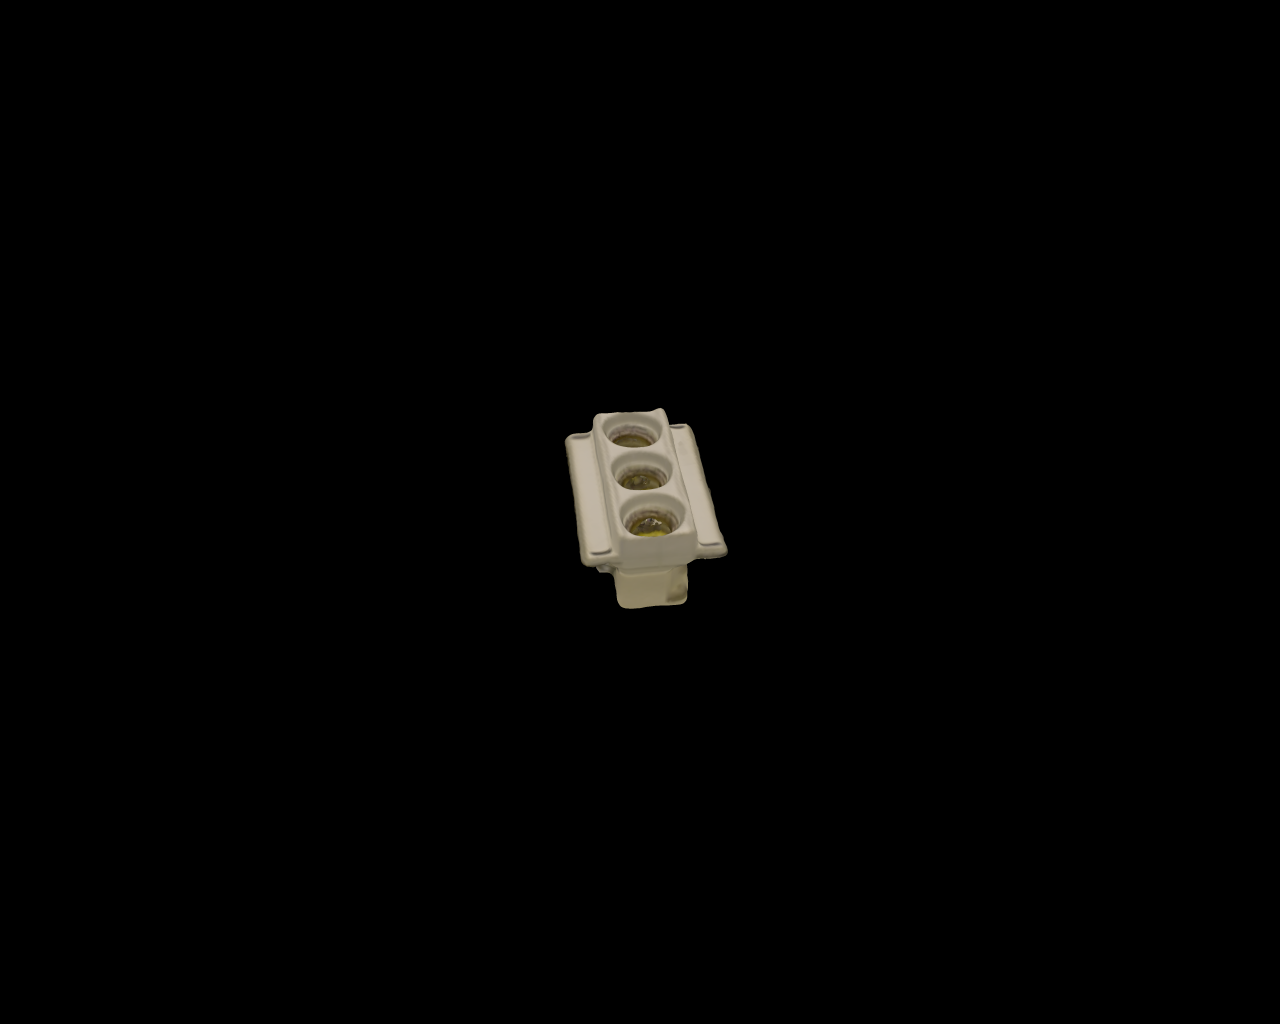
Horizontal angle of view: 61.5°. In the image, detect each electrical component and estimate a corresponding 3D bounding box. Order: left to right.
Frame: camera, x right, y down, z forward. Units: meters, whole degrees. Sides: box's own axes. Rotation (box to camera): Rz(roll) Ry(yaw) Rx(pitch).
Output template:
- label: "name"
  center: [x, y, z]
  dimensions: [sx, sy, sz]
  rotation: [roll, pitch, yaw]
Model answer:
- label: "electrical component"
  center: [0.001, -0.003, 0.650]
  dimensions: [0.079, 0.063, 0.121]
  rotation: [-5, 40, -6]
